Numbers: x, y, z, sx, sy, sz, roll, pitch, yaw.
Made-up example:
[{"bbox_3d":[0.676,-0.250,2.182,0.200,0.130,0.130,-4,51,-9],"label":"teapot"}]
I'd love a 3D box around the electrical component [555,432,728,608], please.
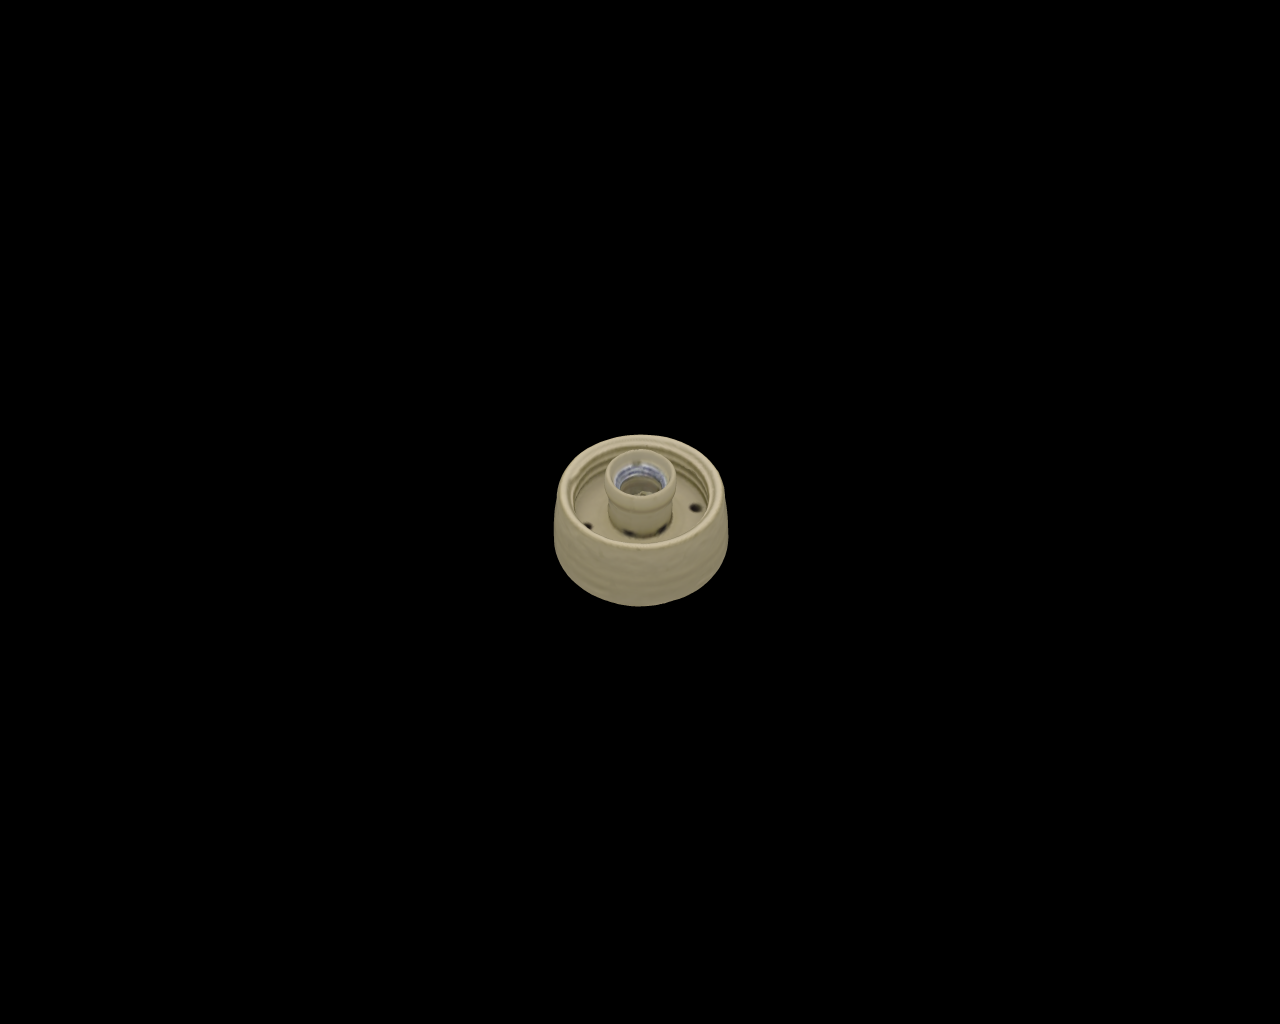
[{"bbox_3d":[0.001,-0.003,0.650,0.108,0.108,0.060,0,-44,0],"label":"electrical component"}]
